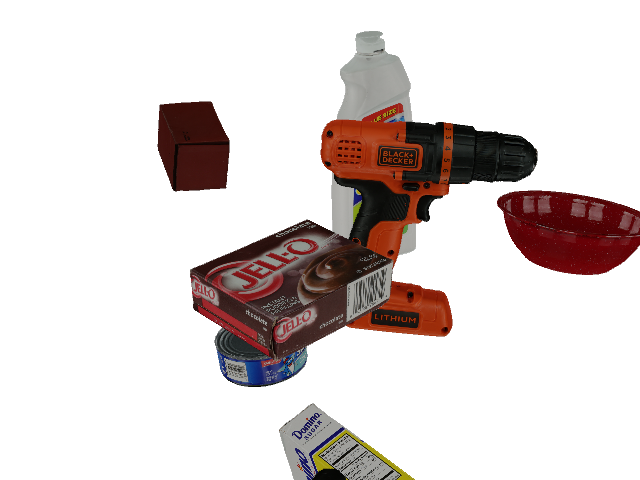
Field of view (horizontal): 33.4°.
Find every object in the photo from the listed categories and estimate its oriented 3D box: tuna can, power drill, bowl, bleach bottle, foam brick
[{"bbox_3d":[-0.056,0.103,1.012,0.086,0.034,0.086,-7,24,3],"label":"tuna can"},{"bbox_3d":[0.088,-0.012,0.933,0.184,0.188,0.057,5,18,4],"label":"power drill"},{"bbox_3d":[0.261,-0.005,1.110,0.162,0.055,0.162,5,18,-2],"label":"bowl"},{"bbox_3d":[0.053,-0.104,1.184,0.102,0.251,0.068,-10,24,-12],"label":"bleach bottle"},{"bbox_3d":[-0.120,-0.089,0.999,0.053,0.051,0.078,-5,37,-17],"label":"foam brick"}]

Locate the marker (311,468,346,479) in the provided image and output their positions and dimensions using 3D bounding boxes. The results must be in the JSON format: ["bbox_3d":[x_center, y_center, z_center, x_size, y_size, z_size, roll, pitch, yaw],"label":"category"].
[{"bbox_3d":[-0.021,0.130,0.454,0.020,0.020,0.120,0,17,31],"label":"marker"}]

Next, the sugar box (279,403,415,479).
[{"bbox_3d":[0.043,0.211,0.843,0.048,0.093,0.176,-36,41,-27],"label":"sugar box"}]

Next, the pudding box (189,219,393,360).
[{"bbox_3d":[-0.019,0.031,0.738,0.113,0.039,0.090,-22,36,-38],"label":"pudding box"}]
